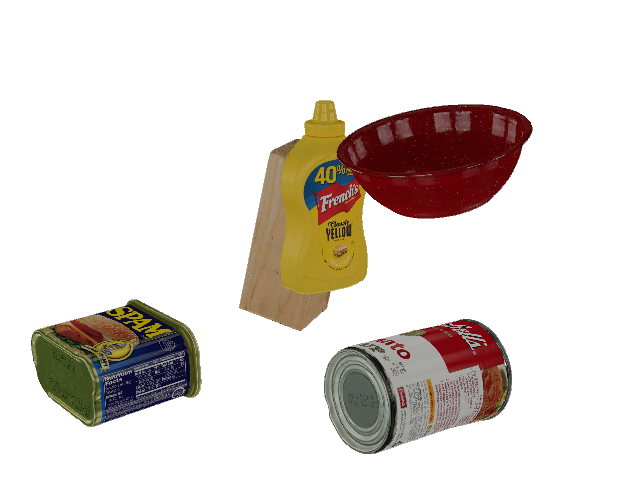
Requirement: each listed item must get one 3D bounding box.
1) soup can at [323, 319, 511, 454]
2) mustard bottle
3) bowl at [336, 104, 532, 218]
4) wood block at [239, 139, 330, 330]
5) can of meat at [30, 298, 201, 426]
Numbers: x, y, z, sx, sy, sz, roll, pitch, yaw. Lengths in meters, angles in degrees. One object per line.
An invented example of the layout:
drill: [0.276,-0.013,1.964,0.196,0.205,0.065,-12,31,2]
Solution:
soup can: [0.061,0.091,0.675,0.102,0.068,0.069,-9,5,-36]
mustard bottle: [0.004,-0.046,1.088,0.096,0.192,0.058,-11,18,-35]
bowl: [0.097,-0.062,0.889,0.162,0.055,0.162,-10,24,4]
wood block: [-0.026,-0.009,1.312,0.090,0.206,0.090,19,22,16]
can of meat: [-0.149,0.087,0.771,0.083,0.057,0.102,-15,22,-37]
